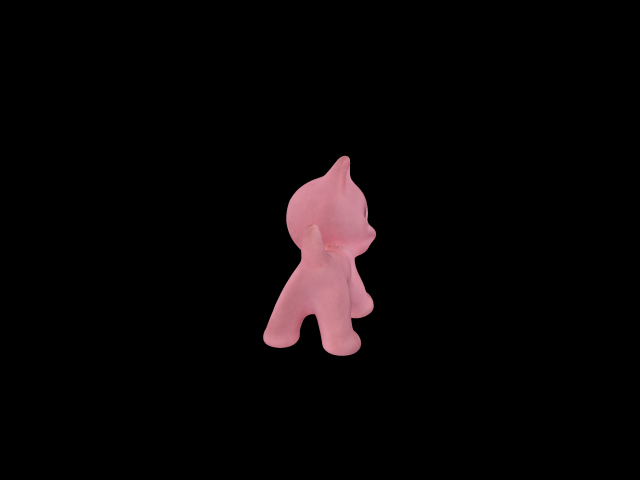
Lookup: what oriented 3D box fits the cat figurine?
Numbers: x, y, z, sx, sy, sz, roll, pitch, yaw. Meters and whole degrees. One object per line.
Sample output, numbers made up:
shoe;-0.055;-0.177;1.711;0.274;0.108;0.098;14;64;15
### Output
cat figurine;0.004;0.001;0.400;0.067;0.118;0.128;3;15;10
